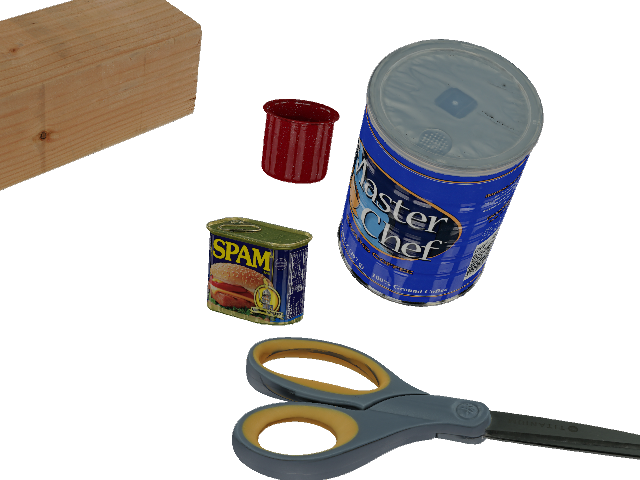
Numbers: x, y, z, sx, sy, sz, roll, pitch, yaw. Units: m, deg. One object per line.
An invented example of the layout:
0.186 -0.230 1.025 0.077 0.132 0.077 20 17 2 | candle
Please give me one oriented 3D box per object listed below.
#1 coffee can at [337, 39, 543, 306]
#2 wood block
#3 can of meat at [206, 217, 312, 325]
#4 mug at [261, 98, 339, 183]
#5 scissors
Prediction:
0.070 -0.039 0.665 0.102 0.103 0.140 0 -36 -8 | coffee can
-0.203 -0.126 0.853 0.090 0.091 0.205 37 45 27 | wood block
-0.061 0.030 1.024 0.102 0.084 0.057 13 18 31 | can of meat
-0.023 -0.124 1.310 0.093 0.081 0.117 17 25 20 | mug
0.050 0.087 0.461 0.202 0.016 0.096 16 35 22 | scissors
